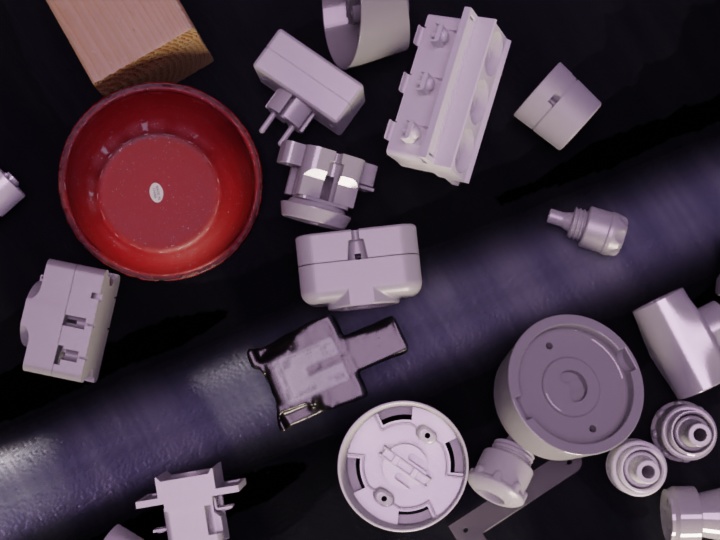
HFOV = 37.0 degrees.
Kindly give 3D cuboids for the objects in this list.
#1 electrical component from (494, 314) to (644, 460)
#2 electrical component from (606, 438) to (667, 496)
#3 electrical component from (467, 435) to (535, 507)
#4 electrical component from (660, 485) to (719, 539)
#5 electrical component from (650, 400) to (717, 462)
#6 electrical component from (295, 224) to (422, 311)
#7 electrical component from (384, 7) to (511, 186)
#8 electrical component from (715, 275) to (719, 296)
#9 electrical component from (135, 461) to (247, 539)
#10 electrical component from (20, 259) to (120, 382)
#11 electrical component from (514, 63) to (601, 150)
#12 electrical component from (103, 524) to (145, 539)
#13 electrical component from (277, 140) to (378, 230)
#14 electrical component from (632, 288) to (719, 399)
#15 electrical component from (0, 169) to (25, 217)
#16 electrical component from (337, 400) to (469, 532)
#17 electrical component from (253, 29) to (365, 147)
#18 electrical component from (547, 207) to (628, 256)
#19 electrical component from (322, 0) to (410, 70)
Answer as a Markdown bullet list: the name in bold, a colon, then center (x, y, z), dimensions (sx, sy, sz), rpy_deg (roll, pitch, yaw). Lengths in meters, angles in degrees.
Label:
- **electrical component**: center (0.155, 0.094, 0.827), dimensions (0.108, 0.060, 0.108), rpy_deg (4, 69, -12)
- **electrical component**: center (0.214, 0.152, 0.823), dimensions (0.043, 0.062, 0.043), rpy_deg (0, 84, 2)
- **electrical component**: center (0.115, 0.150, 0.838), dimensions (0.048, 0.048, 0.062), rpy_deg (28, 67, 5)
- **electrical component**: center (0.263, 0.188, 0.826), dimensions (0.055, 0.045, 0.045), rpy_deg (-2, 84, 3)
- **electrical component**: center (0.252, 0.124, 0.824), dimensions (0.048, 0.062, 0.048), rpy_deg (0, 84, 2)
- **electrical component**: center (0.000, 0.000, 0.851), dimensions (0.095, 0.053, 0.059), rpy_deg (-6, 84, 2)
- **electrical component**: center (0.069, -0.138, 0.857), dimensions (0.063, 0.079, 0.121), rpy_deg (15, 85, 26)
- **electrical component**: center (0.303, -0.002, 0.847), dimensions (0.040, 0.040, 0.046), rpy_deg (9, 79, 3)
- **electrical component**: center (-0.130, 0.188, 0.845), dimensions (0.081, 0.042, 0.063), rpy_deg (-10, 88, 2)
- **electrical component**: center (-0.234, 0.040, 0.859), dimensions (0.056, 0.050, 0.089), rpy_deg (11, 84, 3)
- **electrical component**: center (0.159, -0.129, 0.858), dimensions (0.047, 0.055, 0.055), rpy_deg (42, 87, 2)
- **electrical component**: center (-0.178, 0.252, 0.838), dimensions (0.077, 0.044, 0.079), rpy_deg (30, 86, 5)
- **electrical component**: center (-0.031, -0.065, 0.856), dimensions (0.078, 0.058, 0.057), rpy_deg (15, 88, -19)
- **electrical component**: center (0.266, 0.049, 0.840), dimensions (0.079, 0.044, 0.077), rpy_deg (-26, 84, 0)
- **electrical component**: center (-0.307, -0.054, 0.877), dimensions (0.065, 0.044, 0.044), rpy_deg (-44, 84, -7)
- **electrical component**: center (0.034, 0.150, 0.830), dimensions (0.099, 0.064, 0.099), rpy_deg (0, 84, 2)
- **electrical component**: center (-0.051, -0.136, 0.871), dimensions (0.083, 0.047, 0.075), rpy_deg (35, 87, 5)
- **electrical component**: center (0.180, -0.035, 0.857), dimensions (0.061, 0.035, 0.035), rpy_deg (17, 85, 6)
- **electrical component**: center (0.004, -0.213, 0.853), dimensions (0.064, 0.099, 0.099), rpy_deg (-12, 84, -5)
